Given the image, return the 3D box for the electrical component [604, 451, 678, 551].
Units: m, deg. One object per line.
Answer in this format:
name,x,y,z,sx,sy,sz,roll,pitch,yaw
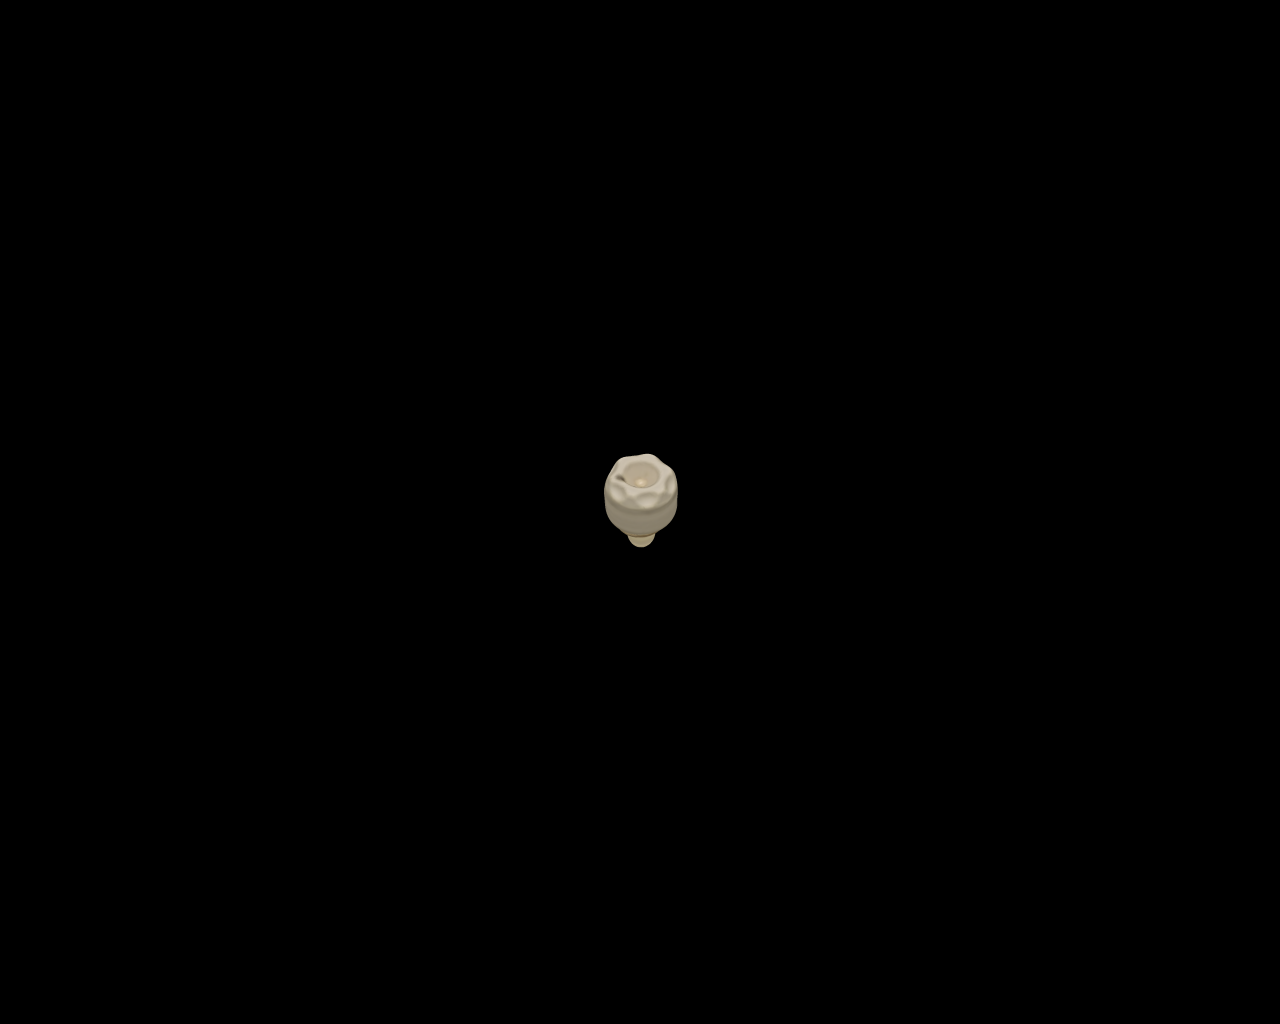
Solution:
electrical component,0.001,-0.003,0.650,0.043,0.043,0.062,0,-42,0
